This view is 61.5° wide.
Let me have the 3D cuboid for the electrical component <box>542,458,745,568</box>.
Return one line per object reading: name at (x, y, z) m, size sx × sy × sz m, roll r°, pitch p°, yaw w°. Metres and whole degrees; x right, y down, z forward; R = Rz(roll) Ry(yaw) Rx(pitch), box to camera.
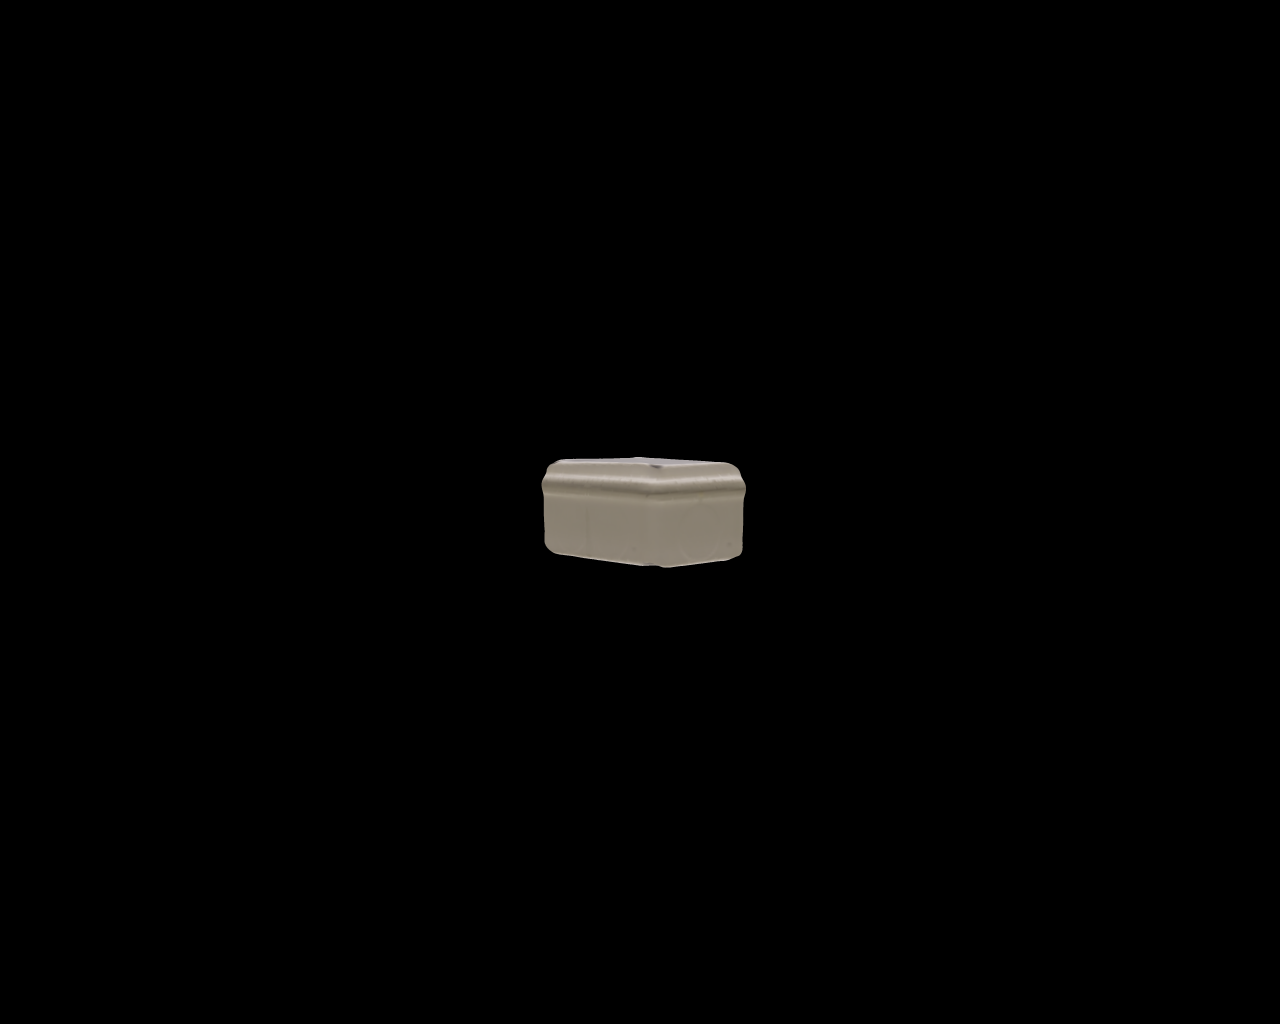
electrical component at (0.001, -0.003, 0.650) m, size 0.078 × 0.057 × 0.113 m, roll -4°, pitch 6°, yaw -39°
